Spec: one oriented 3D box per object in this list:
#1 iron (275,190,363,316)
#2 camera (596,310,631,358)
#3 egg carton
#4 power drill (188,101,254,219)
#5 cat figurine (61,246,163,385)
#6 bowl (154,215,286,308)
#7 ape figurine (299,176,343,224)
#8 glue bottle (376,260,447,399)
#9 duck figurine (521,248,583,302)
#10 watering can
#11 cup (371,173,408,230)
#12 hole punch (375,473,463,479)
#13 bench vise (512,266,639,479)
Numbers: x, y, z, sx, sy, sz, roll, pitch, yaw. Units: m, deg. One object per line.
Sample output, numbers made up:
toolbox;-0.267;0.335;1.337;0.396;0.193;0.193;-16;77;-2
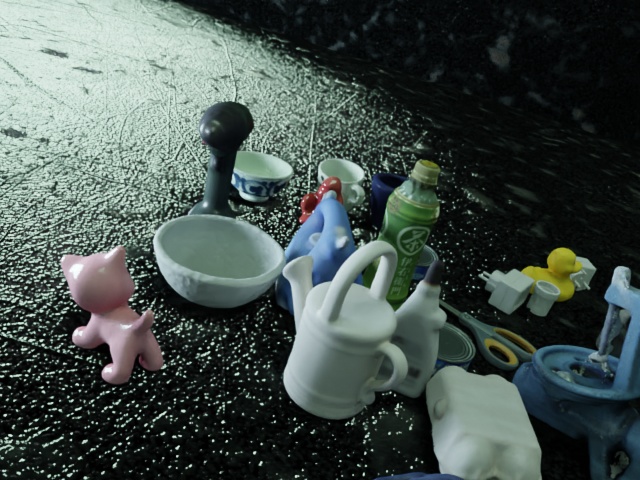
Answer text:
iron;0.007;0.003;0.806;0.119;0.141;0.258;10;28;-11
camera;0.510;0.159;0.836;0.137;0.101;0.143;3;30;-24
egg carton;0.167;0.200;0.606;0.107;0.069;0.150;13;28;-6
power drill;-0.150;-0.110;0.856;0.075;0.208;0.229;14;27;-5
cat figurine;-0.214;0.066;0.595;0.127;0.118;0.067;32;31;28
bowl;-0.132;0.037;0.738;0.167;0.075;0.167;13;28;-7
ape figurine;0.011;-0.068;0.993;0.076;0.092;0.077;-12;39;-42
glue bottle;0.108;0.097;0.651;0.078;0.173;0.037;23;28;12
duck figurine;0.403;0.053;0.990;0.105;0.086;0.077;8;28;-15
watering can;0.023;0.082;0.610;0.172;0.194;0.101;24;28;15
cup;0.141;-0.060;1.045;0.117;0.095;0.092;19;27;5
hole punch;0.091;0.235;0.476;0.109;0.091;0.101;4;30;-22
bench vise;0.336;0.151;0.625;0.206;0.220;0.122;31;31;27
